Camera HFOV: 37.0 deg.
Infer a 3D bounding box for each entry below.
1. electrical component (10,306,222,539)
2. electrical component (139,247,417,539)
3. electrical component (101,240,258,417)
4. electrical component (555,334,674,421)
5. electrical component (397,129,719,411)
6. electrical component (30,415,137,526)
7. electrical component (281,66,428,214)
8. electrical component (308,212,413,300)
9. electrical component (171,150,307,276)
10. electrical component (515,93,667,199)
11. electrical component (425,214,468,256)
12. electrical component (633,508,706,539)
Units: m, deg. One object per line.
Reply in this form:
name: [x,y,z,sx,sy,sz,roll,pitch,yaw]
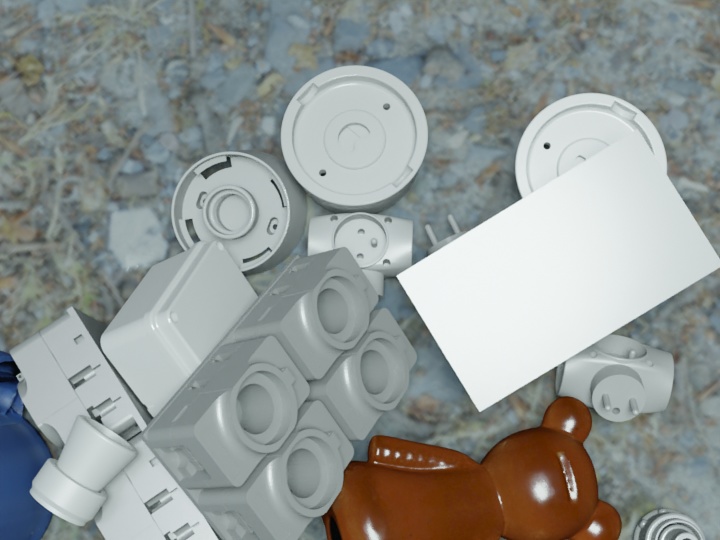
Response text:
electrical component: [-0.163,0.126,0.751,0.060,0.105,0.186,-34,79,-5]
electrical component: [-0.043,0.081,0.712,0.105,0.060,0.186,57,46,-20]
electrical component: [-0.119,0.040,0.752,0.057,0.113,0.078,-22,113,25]
electrical component: [0.182,0.082,0.765,0.077,0.079,0.044,9,112,4]
electrical component: [0.133,0.001,0.739,0.186,0.060,0.105,-31,87,2]
electrical component: [-0.173,0.125,0.674,0.045,0.045,0.055,33,82,8]
electrical component: [-0.003,-0.093,0.815,0.108,0.060,0.108,0,78,2]
electrical component: [0.000,0.000,0.804,0.077,0.044,0.079,2,78,2]
electrical component: [-0.093,-0.044,0.819,0.099,0.064,0.099,0,91,6]
electrical component: [0.168,-0.072,0.803,0.108,0.060,0.108,0,86,4]
electrical component: [0.075,-0.003,0.802,0.077,0.043,0.079,-24,78,-3]
electrical component: [0.219,0.190,0.747,0.048,0.062,0.048,0,78,2]
